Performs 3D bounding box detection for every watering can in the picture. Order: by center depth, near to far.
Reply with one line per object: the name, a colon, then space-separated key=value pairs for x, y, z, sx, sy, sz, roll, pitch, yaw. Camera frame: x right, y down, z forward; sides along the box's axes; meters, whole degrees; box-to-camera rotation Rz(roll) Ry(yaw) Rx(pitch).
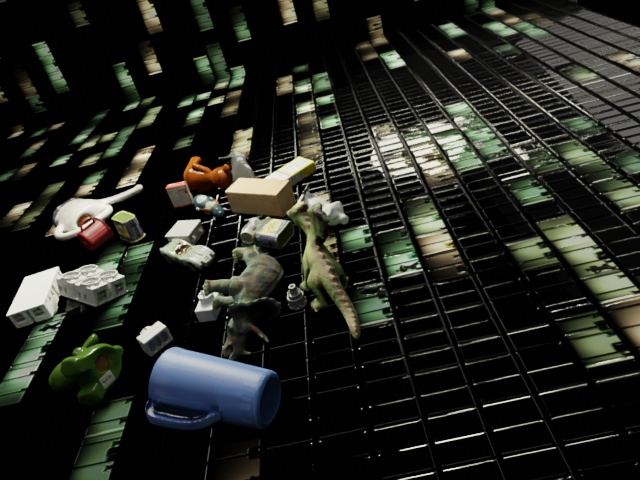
watering can: x=-0.838 y=-0.110 z=1.907 sx=0.225 sy=0.102 sz=0.354 roll=11 pitch=42 yaw=36

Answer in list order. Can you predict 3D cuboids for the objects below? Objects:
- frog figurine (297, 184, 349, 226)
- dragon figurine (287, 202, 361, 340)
frog figurine: x=0.005 y=-0.077 z=1.532 sx=0.159 sy=0.121 sz=0.139 roll=28 pitch=16 yaw=-2
dragon figurine: x=0.005 y=0.031 z=1.229 sx=0.123 sy=0.238 sz=0.417 roll=-19 pitch=30 yaw=-14
